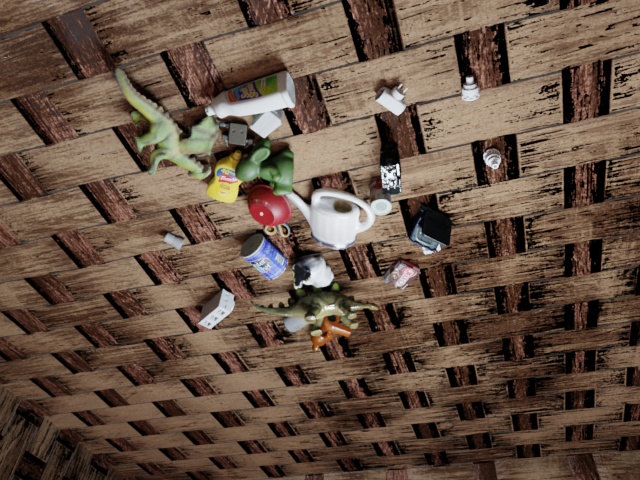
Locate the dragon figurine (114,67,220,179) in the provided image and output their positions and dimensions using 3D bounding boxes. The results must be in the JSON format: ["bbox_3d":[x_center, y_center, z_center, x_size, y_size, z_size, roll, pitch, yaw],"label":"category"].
[{"bbox_3d":[-0.413,-0.319,1.484,0.243,0.125,0.400,-9,137,-5],"label":"dragon figurine"}]

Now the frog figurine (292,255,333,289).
[{"bbox_3d":[-0.017,0.112,1.860,0.160,0.125,0.134,-6,136,-42],"label":"frog figurine"}]

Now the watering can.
[{"bbox_3d":[0.005,-0.084,1.662,0.348,0.106,0.219,13,135,11],"label":"watering can"}]
